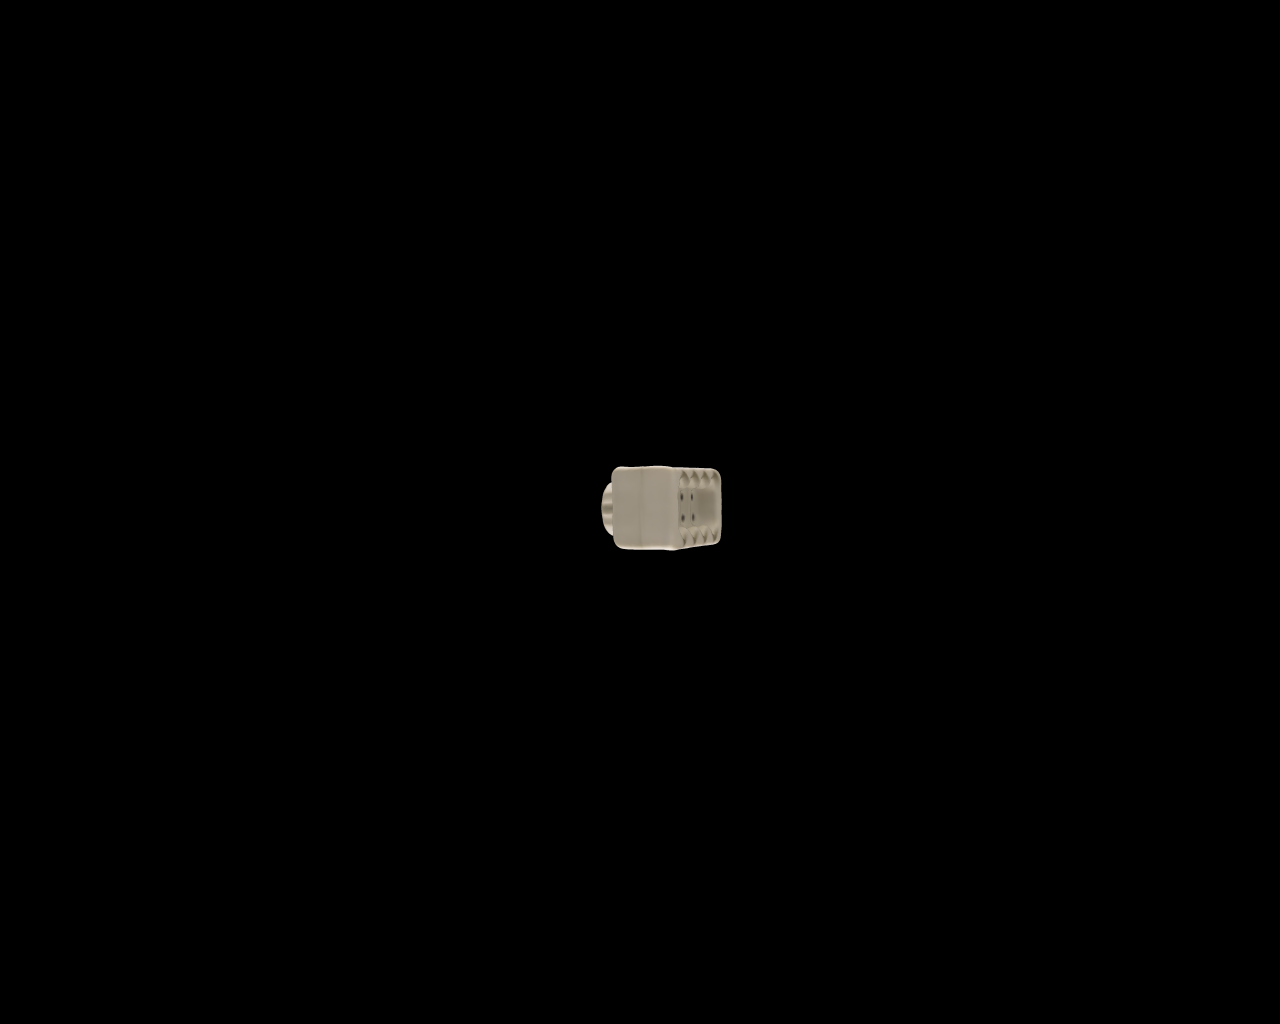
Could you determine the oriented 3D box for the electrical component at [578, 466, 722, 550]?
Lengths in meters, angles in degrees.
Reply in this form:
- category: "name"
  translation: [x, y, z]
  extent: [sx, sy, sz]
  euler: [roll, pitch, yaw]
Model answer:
- category: "electrical component"
  translation: [0.001, -0.003, 0.650]
  extent: [0.076, 0.047, 0.083]
  euler: [0, 0, 24]
